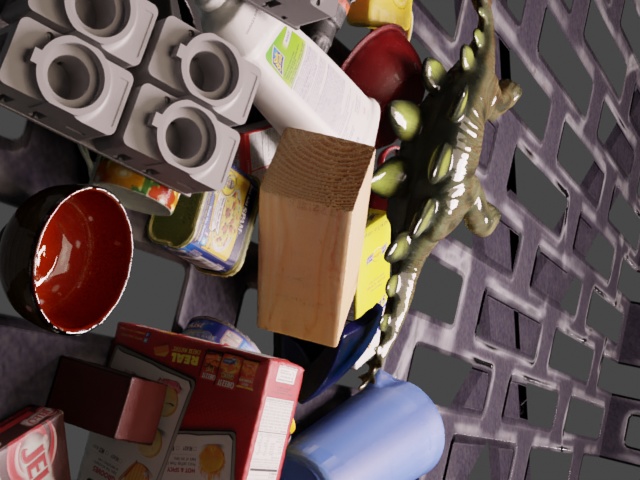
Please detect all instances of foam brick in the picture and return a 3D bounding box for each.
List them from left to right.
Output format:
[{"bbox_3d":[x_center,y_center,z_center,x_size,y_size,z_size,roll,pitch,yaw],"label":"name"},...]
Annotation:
[{"bbox_3d":[-0.173,0.130,0.864,0.053,0.078,0.051,32,72,-60],"label":"foam brick"}]

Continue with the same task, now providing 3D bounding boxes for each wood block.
[{"bbox_3d":[-0.007,0.001,1.046,0.206,0.090,0.090,95,11,-49],"label":"wood block"}]

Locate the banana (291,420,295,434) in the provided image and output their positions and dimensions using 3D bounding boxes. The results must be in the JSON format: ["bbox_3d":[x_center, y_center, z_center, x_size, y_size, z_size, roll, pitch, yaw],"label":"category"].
[{"bbox_3d":[-0.080,0.178,1.097,0.197,0.037,0.069,2,95,-62],"label":"banana"}]

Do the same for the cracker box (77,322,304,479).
[{"bbox_3d":[-0.116,0.190,0.897,0.072,0.164,0.213,24,77,-59],"label":"cracker box"}]

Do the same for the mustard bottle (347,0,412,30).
[{"bbox_3d":[0.074,-0.334,1.194,0.096,0.058,0.192,-10,107,-54],"label":"mustard bottle"}]

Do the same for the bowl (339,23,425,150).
[{"bbox_3d":[0.069,-0.157,1.190,0.162,0.055,0.162,-43,153,-29],"label":"bowl"}]

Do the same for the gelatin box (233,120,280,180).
[{"bbox_3d":[-0.061,-0.078,1.057,0.089,0.030,0.073,-28,121,-57],"label":"gelatin box"}]

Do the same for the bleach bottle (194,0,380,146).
[{"bbox_3d":[-0.035,-0.164,1.014,0.250,0.068,0.102,45,46,-42],"label":"bleach bottle"}]

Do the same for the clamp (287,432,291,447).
[{"bbox_3d":[-0.100,0.271,1.049,0.164,0.036,0.210,6,107,-64],"label":"clamp"}]

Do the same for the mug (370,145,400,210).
[{"bbox_3d":[0.109,-0.063,1.332,0.081,0.093,0.117,-41,106,-43],"label":"mug"}]

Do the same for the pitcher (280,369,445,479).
[{"bbox_3d":[0.040,0.268,1.254,0.242,0.149,0.145,-19,142,-55],"label":"pitcher"}]

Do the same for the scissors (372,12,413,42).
[{"bbox_3d":[0.069,-0.202,1.276,0.096,0.016,0.201,51,55,-53],"label":"scissors"}]

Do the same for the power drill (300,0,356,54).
[{"bbox_3d":[-0.018,-0.280,1.046,0.187,0.057,0.184,44,60,-60],"label":"power drill"}]

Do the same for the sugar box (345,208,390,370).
[{"bbox_3d":[0.049,0.058,1.292,0.093,0.048,0.176,-33,126,-54],"label":"sugar box"}]

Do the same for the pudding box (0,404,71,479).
[{"bbox_3d":[-0.232,0.194,0.815,0.089,0.039,0.113,-31,125,-55],"label":"pudding box"}]

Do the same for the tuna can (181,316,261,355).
[{"bbox_3d":[-0.096,0.112,0.994,0.033,0.086,0.086,-55,144,-35],"label":"tuna can"}]

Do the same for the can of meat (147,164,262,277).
[{"bbox_3d":[-0.103,-0.027,0.965,0.083,0.058,0.102,35,67,-58],"label":"can of meat"}]

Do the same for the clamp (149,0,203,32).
[{"bbox_3d":[-0.111,-0.145,0.893,0.120,0.039,0.171,-92,161,-58],"label":"clamp"}]
